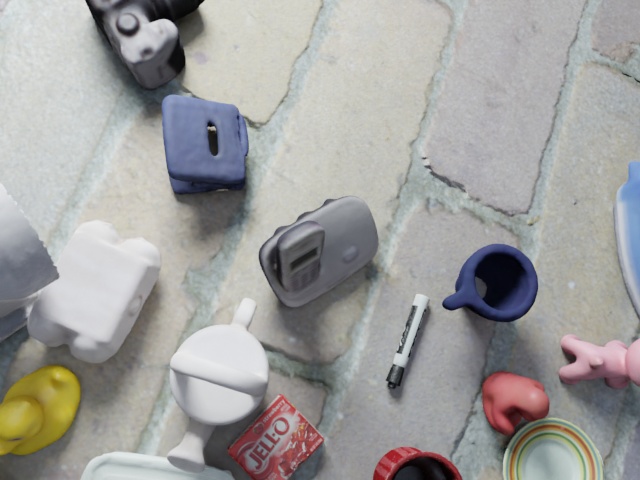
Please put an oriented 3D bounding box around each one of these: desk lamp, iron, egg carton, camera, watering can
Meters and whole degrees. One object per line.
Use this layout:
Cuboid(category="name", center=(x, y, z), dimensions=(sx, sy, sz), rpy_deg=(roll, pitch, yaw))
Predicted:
Cuboid(category="desk lamp", center=(-0.352, 0.045, 0.561), dimensions=(0.203, 0.213, 0.118), rpy_deg=(-38, 86, -13))
Cuboid(category="iron", center=(0.472, 0.013, 0.726), dimensions=(0.119, 0.141, 0.258), rpy_deg=(1, 79, -8))
Cuboid(category="egg carton", center=(-0.251, 0.058, 0.647), dimensions=(0.107, 0.069, 0.150), rpy_deg=(24, 77, -3))
Cuboid(category="camera", center=(-0.205, -0.288, 0.706), dimensions=(0.137, 0.100, 0.143), rpy_deg=(-34, 85, -13))
Cuboid(category="watering can", center=(-0.102, 0.146, 0.588), dimensions=(0.101, 0.194, 0.173), rpy_deg=(0, 79, -8))

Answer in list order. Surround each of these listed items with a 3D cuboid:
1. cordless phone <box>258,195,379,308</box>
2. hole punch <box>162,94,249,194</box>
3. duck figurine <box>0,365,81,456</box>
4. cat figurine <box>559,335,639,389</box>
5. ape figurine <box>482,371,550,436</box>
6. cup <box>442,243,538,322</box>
Cuboid(category="cordless phone", center=(0.006, 0.002, 0.637), dimensions=(0.148, 0.185, 0.094), rpy_deg=(-35, 85, -13))
Cuboid(category="hole punch", center=(-0.136, -0.117, 0.687), dimensions=(0.101, 0.091, 0.109), rpy_deg=(-6, 80, -9))
Cuboid(category="duck figurine", center=(-0.307, 0.182, 0.606), dimensions=(0.077, 0.086, 0.105), rpy_deg=(36, 76, 0))
Cuboid(category="cat figurine", center=(0.377, 0.150, 0.697), dimensions=(0.128, 0.117, 0.067), rpy_deg=(4, 78, -7))
Cuboid(category="ape figurine", center=(0.238, 0.193, 0.681), dimensions=(0.078, 0.092, 0.076), rpy_deg=(-23, 83, -12))
Cuboid(category="cup", center=(0.192, 0.062, 0.699), dimensions=(0.118, 0.095, 0.091), rpy_deg=(-22, 83, -12))
